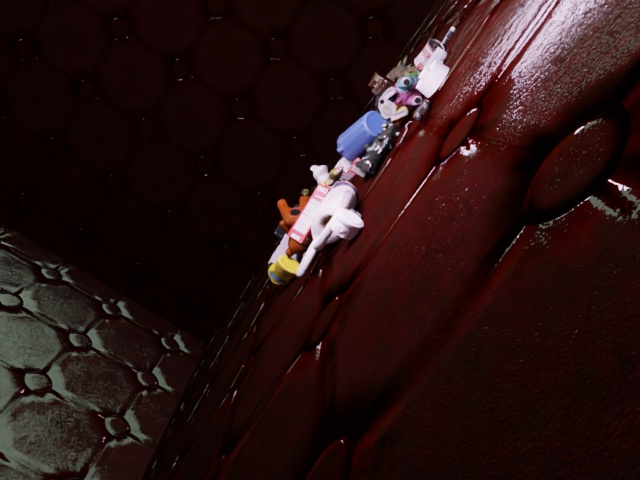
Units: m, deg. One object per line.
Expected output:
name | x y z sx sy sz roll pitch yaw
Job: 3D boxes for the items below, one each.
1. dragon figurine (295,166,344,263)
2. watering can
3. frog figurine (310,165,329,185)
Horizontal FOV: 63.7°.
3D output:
dragon figurine | 0.006 -0.100 1.977 0.246 0.123 0.402 -32 -34 -55
watering can | 0.022 -0.043 1.585 0.340 0.104 0.229 -56 5 44
frog figurine | 0.019 -0.248 2.188 0.122 0.159 0.138 -58 7 7
